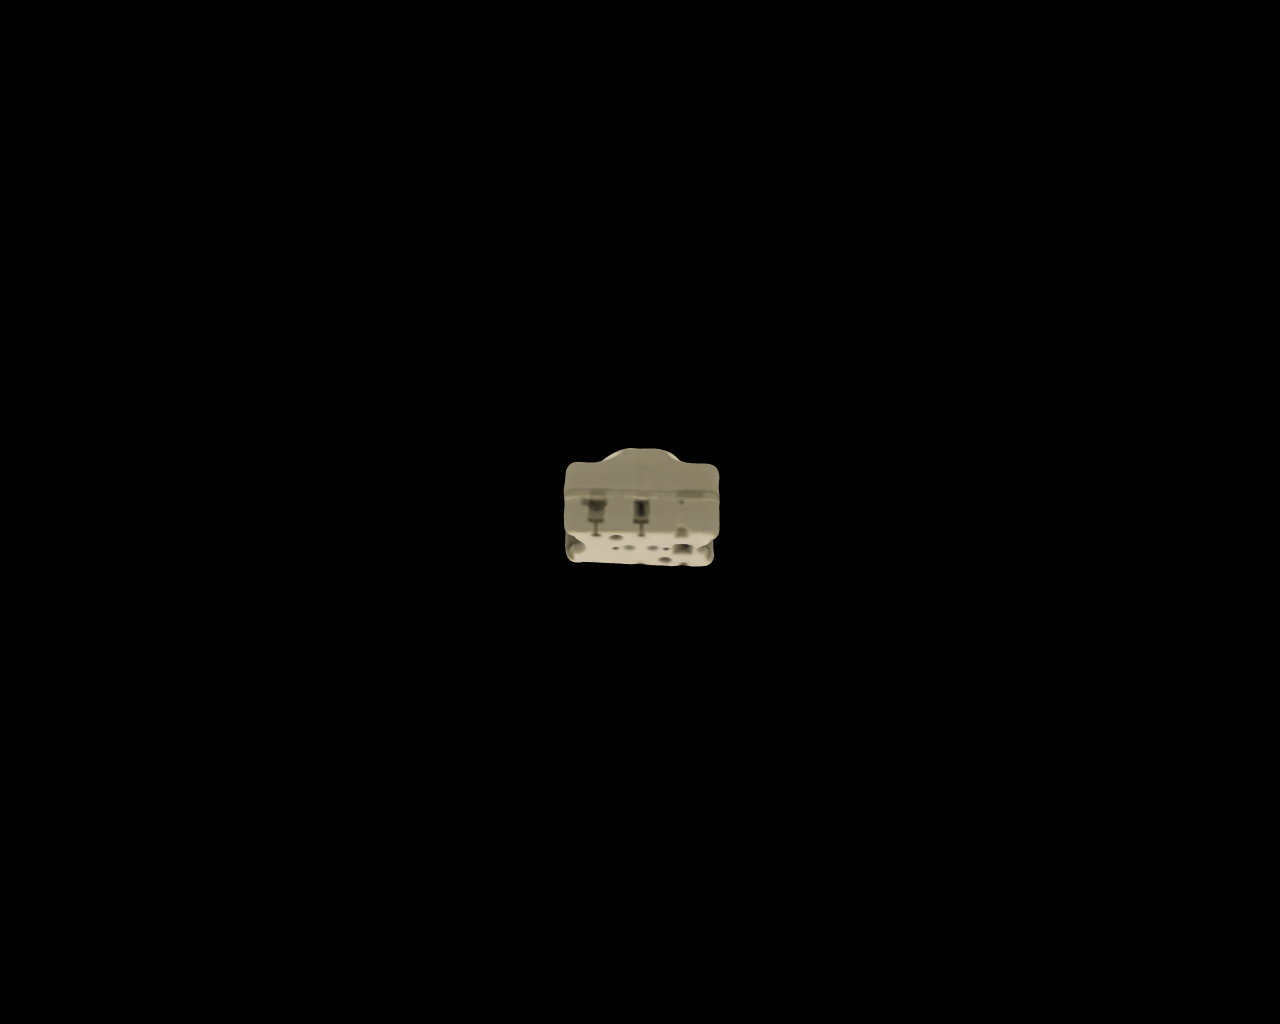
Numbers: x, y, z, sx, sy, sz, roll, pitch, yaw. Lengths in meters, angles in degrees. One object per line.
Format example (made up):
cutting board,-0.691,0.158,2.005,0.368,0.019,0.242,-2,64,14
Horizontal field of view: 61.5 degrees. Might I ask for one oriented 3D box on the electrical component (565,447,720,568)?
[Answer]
electrical component,0.001,-0.003,0.650,0.089,0.056,0.050,1,-28,-2
